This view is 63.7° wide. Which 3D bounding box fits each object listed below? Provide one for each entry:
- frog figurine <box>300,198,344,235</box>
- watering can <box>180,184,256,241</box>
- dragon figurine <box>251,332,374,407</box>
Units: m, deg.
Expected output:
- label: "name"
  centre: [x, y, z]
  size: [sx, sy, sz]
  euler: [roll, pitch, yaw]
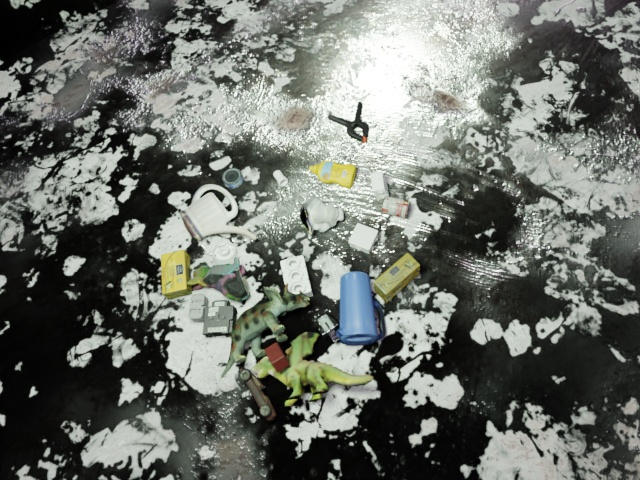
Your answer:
- label: "frog figurine"
  centre: [0.006, -0.101, 2.014]
  size: [0.160, 0.137, 0.122]
  euler: [-20, 0, -22]
- label: "watering can"
  centre: [-0.419, -0.078, 2.058]
  size: [0.225, 0.353, 0.102]
  euler: [-35, -27, -9]
- label: "dragon figurine"
  centre: [-0.035, 0.419, 1.743]
  size: [0.409, 0.248, 0.119]
  euler: [-16, -36, 7]
